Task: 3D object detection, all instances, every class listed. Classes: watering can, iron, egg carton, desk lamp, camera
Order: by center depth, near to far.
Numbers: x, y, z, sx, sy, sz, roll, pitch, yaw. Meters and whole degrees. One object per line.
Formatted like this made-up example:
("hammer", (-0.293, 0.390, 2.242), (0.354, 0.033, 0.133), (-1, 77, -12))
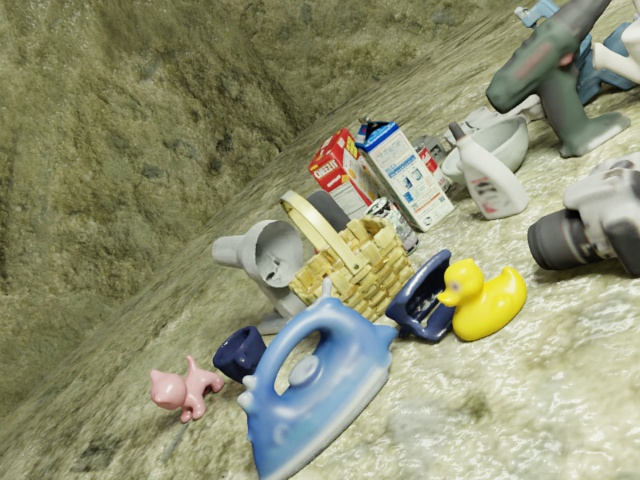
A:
("camera", (0.309, -0.028, 0.650), (0.136, 0.101, 0.143), (-24, 22, 42))
("iron", (-0.024, 0.177, 0.740), (0.259, 0.141, 0.118), (-45, 17, -23))
("watering can", (0.494, -0.306, 0.844), (0.173, 0.194, 0.101), (-36, 16, 7))
("desk lamp", (-0.099, 0.069, 1.077), (0.202, 0.214, 0.118), (-19, 25, 50))
("egg carton", (0.438, -0.289, 1.155), (0.150, 0.069, 0.107), (-27, 20, 36))

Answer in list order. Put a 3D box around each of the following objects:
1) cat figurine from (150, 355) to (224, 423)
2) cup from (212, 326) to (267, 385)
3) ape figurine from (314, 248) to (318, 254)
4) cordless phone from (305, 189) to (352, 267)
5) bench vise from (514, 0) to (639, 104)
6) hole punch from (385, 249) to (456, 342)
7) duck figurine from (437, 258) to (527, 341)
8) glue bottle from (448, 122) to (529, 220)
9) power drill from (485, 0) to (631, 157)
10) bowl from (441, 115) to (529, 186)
("cat figurine", (-0.254, 0.267, 1.044), (0.067, 0.118, 0.128), (-26, 20, 38))
("cup", (-0.112, 0.207, 0.940), (0.092, 0.095, 0.117), (-41, 16, -9))
("ape figurine", (0.016, -0.005, 1.255), (0.076, 0.092, 0.077), (-48, 18, -30))
("cordless phone", (0.010, 0.004, 1.070), (0.147, 0.185, 0.094), (-35, 16, 11))
("bench vise", (0.454, -0.349, 1.005), (0.207, 0.220, 0.121), (-32, 17, 22))
("hole punch", (0.137, 0.072, 0.771), (0.109, 0.091, 0.101), (-44, 17, -18))
("duck figurine", (0.191, 0.060, 0.695), (0.104, 0.086, 0.077), (-37, 16, 4))
("glue bottle", (0.247, -0.110, 0.882), (0.078, 0.173, 0.037), (-18, 26, 51))
("power drill", (0.387, -0.246, 0.889), (0.229, 0.209, 0.075), (-34, 17, 15))
("bowl", (0.308, -0.146, 1.032), (0.167, 0.075, 0.167), (-35, 16, 12))
